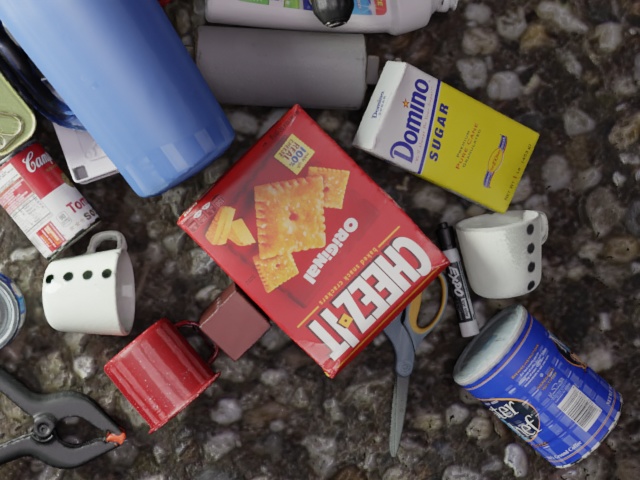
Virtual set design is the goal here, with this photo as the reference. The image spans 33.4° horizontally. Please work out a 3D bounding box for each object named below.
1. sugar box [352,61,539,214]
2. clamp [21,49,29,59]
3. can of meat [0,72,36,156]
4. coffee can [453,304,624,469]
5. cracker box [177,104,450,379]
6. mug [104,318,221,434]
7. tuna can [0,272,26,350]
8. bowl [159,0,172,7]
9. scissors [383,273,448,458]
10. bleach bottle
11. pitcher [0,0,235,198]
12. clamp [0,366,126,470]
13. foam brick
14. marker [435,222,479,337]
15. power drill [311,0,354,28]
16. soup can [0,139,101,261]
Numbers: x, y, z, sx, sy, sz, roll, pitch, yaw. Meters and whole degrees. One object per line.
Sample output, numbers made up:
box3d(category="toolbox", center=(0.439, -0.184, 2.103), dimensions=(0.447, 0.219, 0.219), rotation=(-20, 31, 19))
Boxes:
box3d(category="sugar box", center=(0.127, -0.100, 1.062), dimensions=(0.176, 0.048, 0.093), rotation=(22, 92, -29))
box3d(category="clamp", center=(-0.414, -0.157, 1.043), dimensions=(0.210, 0.036, 0.164), rotation=(25, 91, -10))
box3d(category="can of meat", center=(-0.313, -0.131, 1.003), dimensions=(0.057, 0.084, 0.102), rotation=(-39, 104, -5))
box3d(category="coffee can", center=(0.221, 0.149, 1.085), dimensions=(0.140, 0.103, 0.103), rotation=(41, 89, -6))
box3d(category="cracker box", center=(-0.007, 0.001, 1.032), dimensions=(0.164, 0.072, 0.213), rotation=(-45, 94, -1))
box3d(category="mug", center=(-0.151, 0.125, 1.065), dimensions=(0.081, 0.093, 0.117), rotation=(50, 58, -1))
box3d(category="tuna can", center=(-0.339, 0.072, 1.065), dimensions=(0.086, 0.034, 0.086), rotation=(0, 94, -5))
box3d(category="bowl", center=(-0.140, -0.293, 1.007), dimensions=(0.055, 0.162, 0.162), rotation=(-1, 95, -48))
box3d(category="scissors", center=(0.072, 0.118, 1.113), dimensions=(0.096, 0.016, 0.202), rotation=(21, 90, -8))
box3d(category="bleach bottle", center=(0.013, -0.259, 1.063), dimensions=(0.250, 0.068, 0.102), rotation=(2, 91, -8))
box3d(category="pitcher", center=(-0.192, -0.159, 0.962), dimensions=(0.145, 0.149, 0.243), rotation=(-37, 104, -15))
box3d(category="clamp", center=(-0.285, 0.197, 1.075), dimensions=(0.171, 0.039, 0.120), rotation=(18, 93, -6))
box3d(category="foam brick", center=(-0.085, 0.081, 1.067), dimensions=(0.053, 0.078, 0.051), rotation=(-44, 98, -1))
box3d(category="marker", center=(0.142, 0.041, 1.111), dimensions=(0.020, 0.020, 0.121), rotation=(-15, 92, -4))
box3d(category="power drill", center=(0.061, -0.303, 1.015), dimensions=(0.187, 0.057, 0.184), rotation=(-12, 93, -18))
box3d(category="soup can", center=(-0.273, -0.039, 1.047), dimensions=(0.068, 0.068, 0.102), rotation=(-39, 96, -2))
